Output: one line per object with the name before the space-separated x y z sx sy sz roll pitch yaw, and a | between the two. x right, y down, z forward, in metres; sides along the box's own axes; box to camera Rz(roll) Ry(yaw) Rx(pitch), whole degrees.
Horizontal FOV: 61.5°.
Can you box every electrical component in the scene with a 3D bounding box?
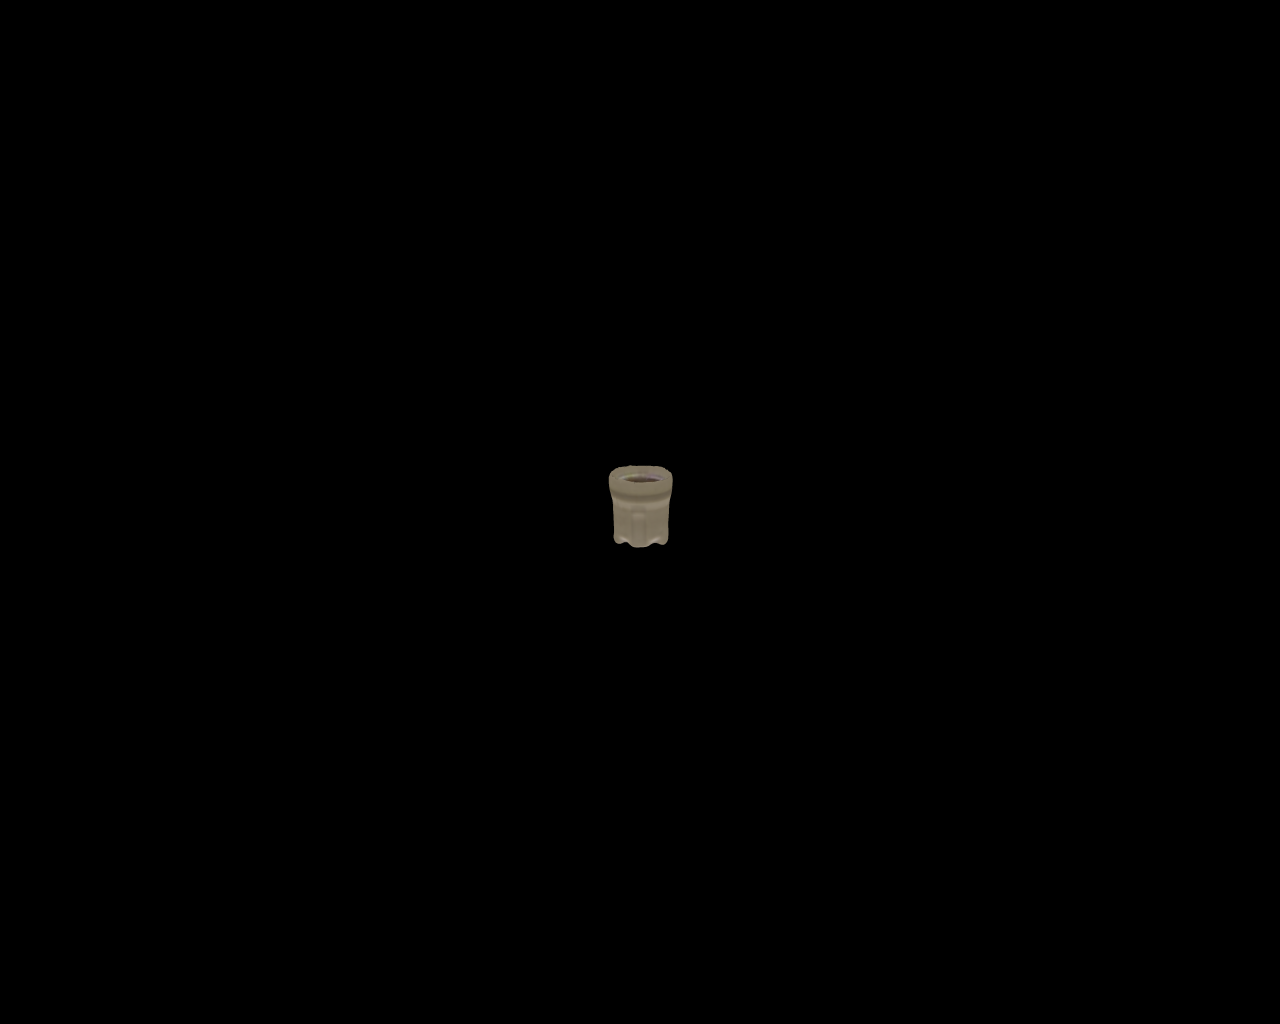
electrical component | 0.001 -0.003 0.650 0.040 0.046 0.040 0 20 0
